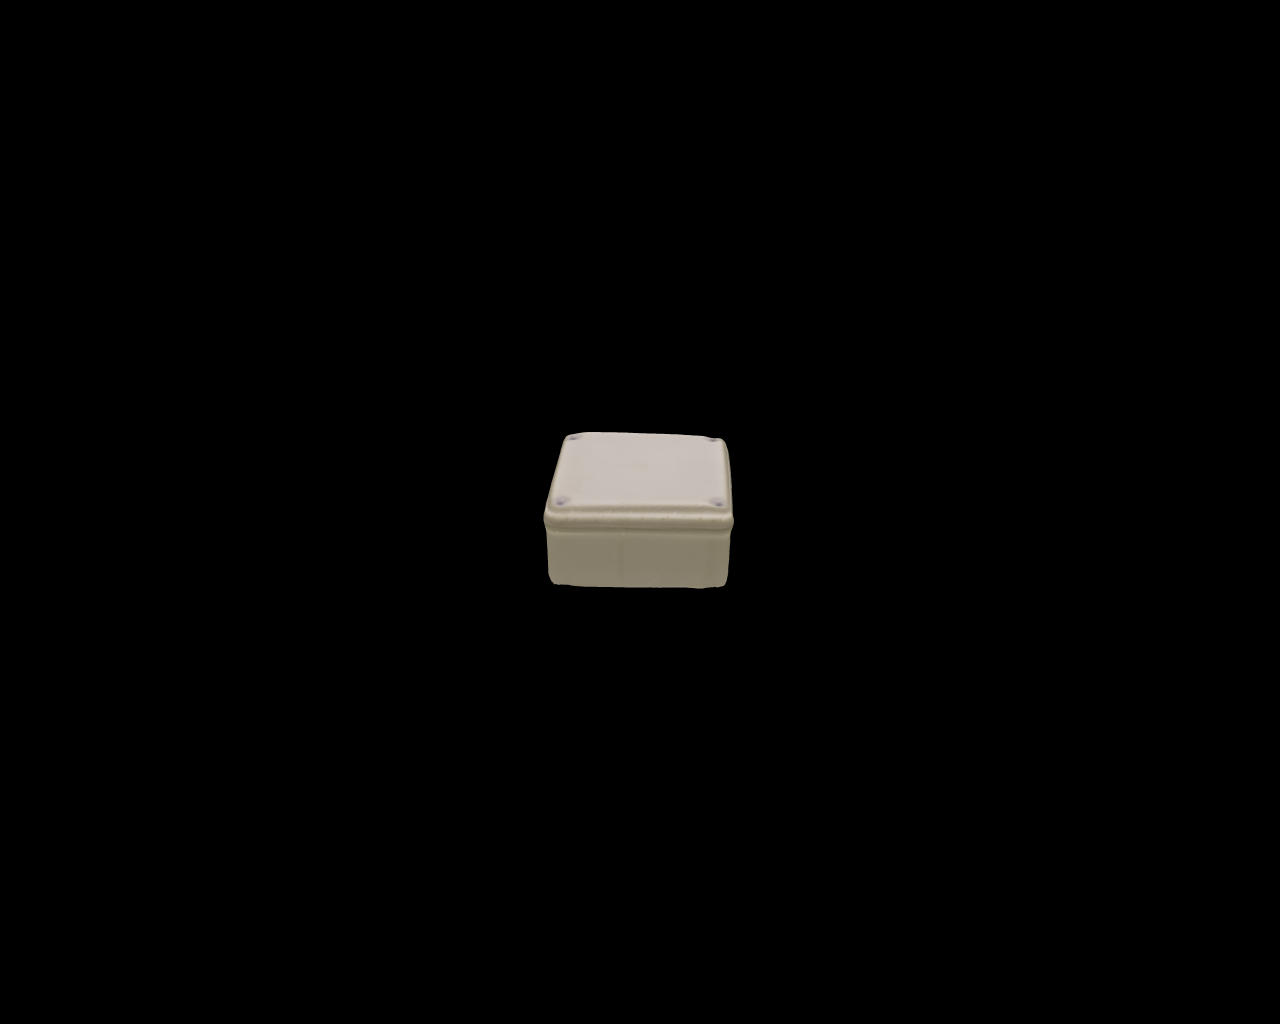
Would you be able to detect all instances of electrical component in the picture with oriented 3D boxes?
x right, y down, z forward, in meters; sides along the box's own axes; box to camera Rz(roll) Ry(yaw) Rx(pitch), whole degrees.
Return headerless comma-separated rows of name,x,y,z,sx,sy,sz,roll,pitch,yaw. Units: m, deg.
electrical component,0.001,-0.003,0.650,0.109,0.056,0.109,1,28,2
